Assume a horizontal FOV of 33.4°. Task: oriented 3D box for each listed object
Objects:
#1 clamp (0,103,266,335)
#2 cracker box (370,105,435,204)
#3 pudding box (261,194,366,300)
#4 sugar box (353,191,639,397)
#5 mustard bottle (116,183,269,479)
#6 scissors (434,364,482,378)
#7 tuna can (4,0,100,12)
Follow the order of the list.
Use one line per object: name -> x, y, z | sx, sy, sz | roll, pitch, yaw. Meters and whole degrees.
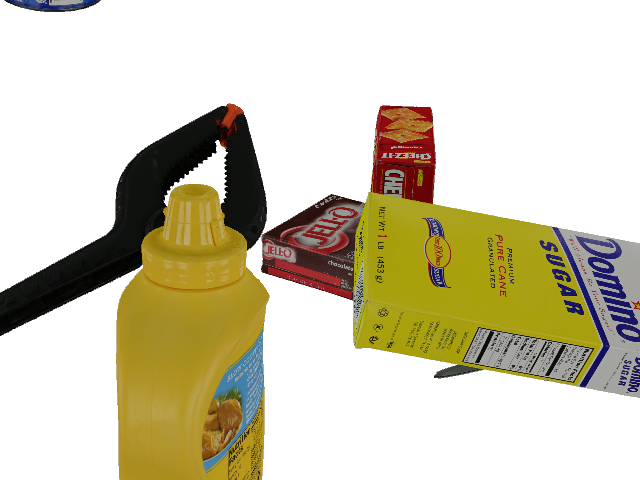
clamp -> -0.083, 0.008, 0.649 | 0.164, 0.209, 0.036 | 27, -28, 6
cracker box -> 0.091, -0.046, 1.208 | 0.072, 0.164, 0.213 | 3, 23, 5
pudding box -> 0.019, 0.003, 0.858 | 0.090, 0.039, 0.113 | 17, 25, 26
sugar box -> 0.108, 0.030, 0.612 | 0.176, 0.048, 0.093 | 8, 44, -4
mustard bottle -> -0.052, 0.069, 0.443 | 0.058, 0.192, 0.096 | 9, 24, 13
scissors -> 0.170, 0.083, 0.913 | 0.201, 0.016, 0.096 | 0, 31, -21
tuna can -> -0.201, -0.203, 0.795 | 0.086, 0.034, 0.086 | 6, 37, -4
